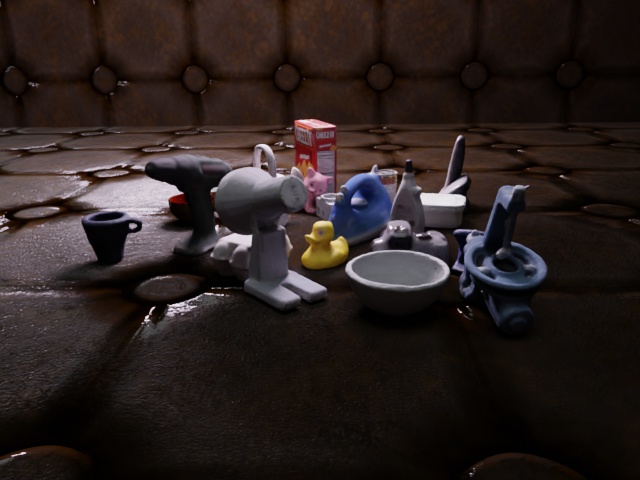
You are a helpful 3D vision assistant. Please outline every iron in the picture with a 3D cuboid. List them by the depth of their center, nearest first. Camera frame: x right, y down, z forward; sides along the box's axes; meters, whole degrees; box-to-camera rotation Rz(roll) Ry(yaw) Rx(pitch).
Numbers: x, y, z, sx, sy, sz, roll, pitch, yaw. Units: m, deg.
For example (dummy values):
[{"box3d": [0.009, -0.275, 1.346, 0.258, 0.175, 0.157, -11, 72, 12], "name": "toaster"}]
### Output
[{"box3d": [0.078, -0.078, 1.282, 0.118, 0.141, 0.259, 9, 21, 27], "name": "iron"}]

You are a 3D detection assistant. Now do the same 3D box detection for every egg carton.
[{"box3d": [-0.129, 0.024, 1.100, 0.107, 0.069, 0.151, 12, 22, 32], "name": "egg carton"}]

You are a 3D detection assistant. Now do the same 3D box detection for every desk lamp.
[{"box3d": [-0.083, -0.014, 0.986, 0.118, 0.214, 0.202, -16, 24, -37], "name": "desk lamp"}]

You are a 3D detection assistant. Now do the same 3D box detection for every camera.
[{"box3d": [0.163, 0.010, 1.081, 0.143, 0.101, 0.137, 0, 19, 2], "name": "camera"}]

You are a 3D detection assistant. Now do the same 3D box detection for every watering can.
[{"box3d": [-0.125, -0.133, 1.370, 0.100, 0.194, 0.173, 13, 23, 36], "name": "watering can"}]

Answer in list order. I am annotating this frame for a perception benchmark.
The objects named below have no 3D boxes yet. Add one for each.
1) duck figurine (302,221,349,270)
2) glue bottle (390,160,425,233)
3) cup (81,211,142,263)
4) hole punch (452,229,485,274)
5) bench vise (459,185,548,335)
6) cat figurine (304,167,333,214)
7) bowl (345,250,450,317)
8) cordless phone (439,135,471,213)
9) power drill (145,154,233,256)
[{"box3d": [0.010, 0.004, 1.127, 0.105, 0.086, 0.077, -15, 23, -36], "name": "duck figurine"}, {"box3d": [0.195, -0.091, 1.266, 0.077, 0.173, 0.037, 13, 23, 35], "name": "glue bottle"}, {"box3d": [-0.412, -0.004, 1.154, 0.117, 0.095, 0.091, -1, 19, 1], "name": "cup"}, {"box3d": [0.308, 0.017, 1.070, 0.108, 0.091, 0.101, 13, 23, 36], "name": "hole punch"}, {"box3d": [0.264, 0.010, 0.889, 0.122, 0.220, 0.206, -9, 20, -22], "name": "bench vise"}, {"box3d": [-0.032, -0.133, 1.487, 0.127, 0.118, 0.067, 5, 20, 17], "name": "cat figurine"}, {"box3d": [0.124, 0.077, 0.924, 0.167, 0.075, 0.167, -1, 19, 0], "name": "bowl"}, {"box3d": [0.344, -0.170, 1.474, 0.094, 0.185, 0.148, 4, 19, 13], "name": "cordless phone"}, {"box3d": [-0.264, -0.079, 1.195, 0.075, 0.208, 0.230, 9, 21, 27], "name": "power drill"}]
